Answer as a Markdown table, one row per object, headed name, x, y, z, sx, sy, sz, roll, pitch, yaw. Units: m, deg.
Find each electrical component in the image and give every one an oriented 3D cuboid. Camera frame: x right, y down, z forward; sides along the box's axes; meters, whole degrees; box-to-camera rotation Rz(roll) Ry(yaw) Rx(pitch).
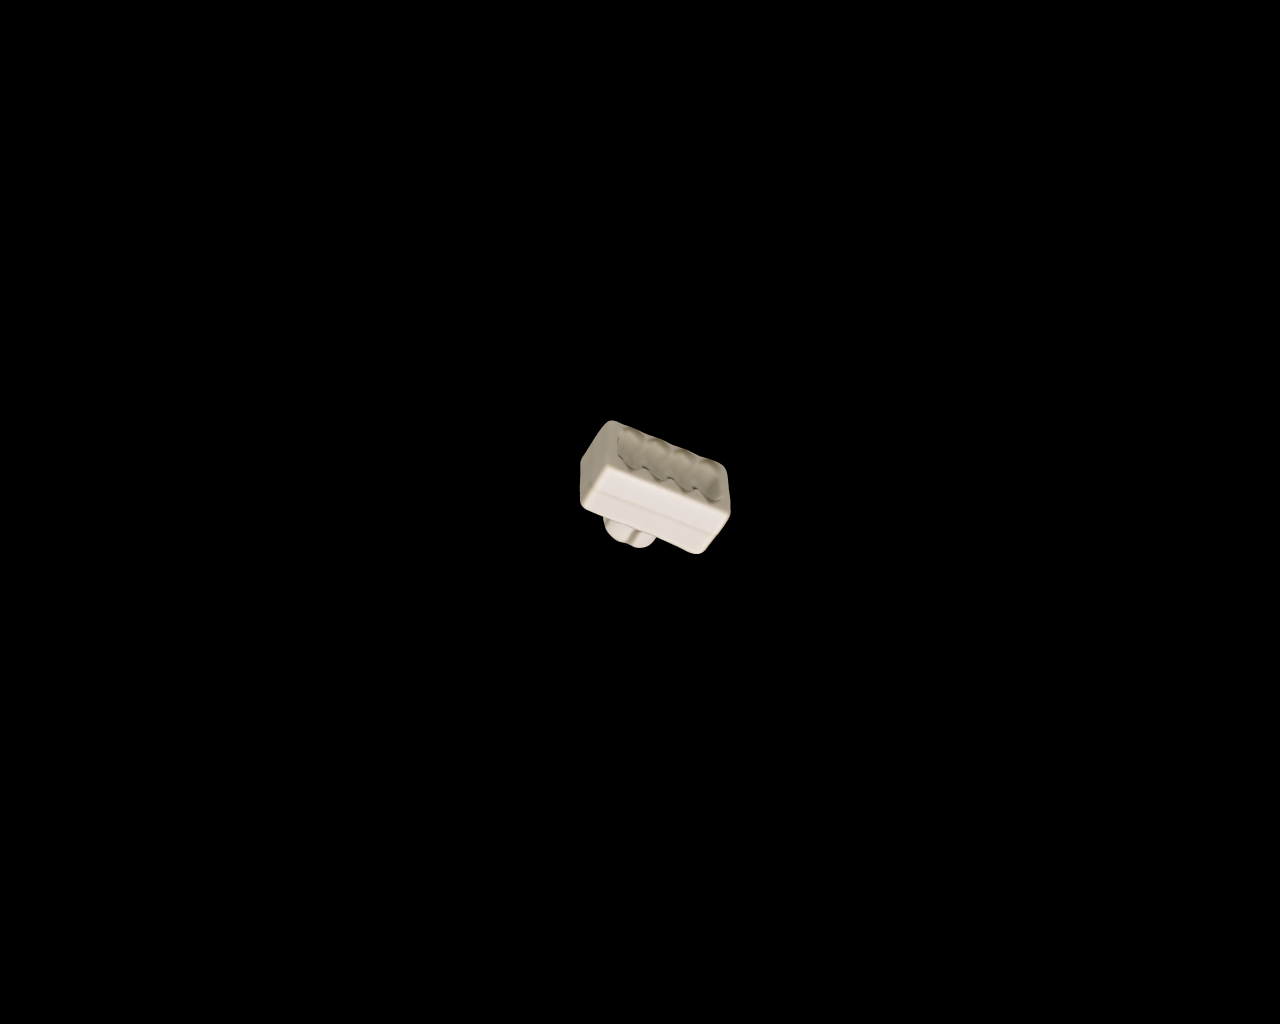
| name | x | y | z | sx | sy | sz | roll | pitch | yaw |
| --- | --- | --- | --- | --- | --- | --- | --- | --- | --- |
| electrical component | 0.001 | -0.003 | 0.650 | 0.083 | 0.075 | 0.047 | 22 | 38 | -18 |
